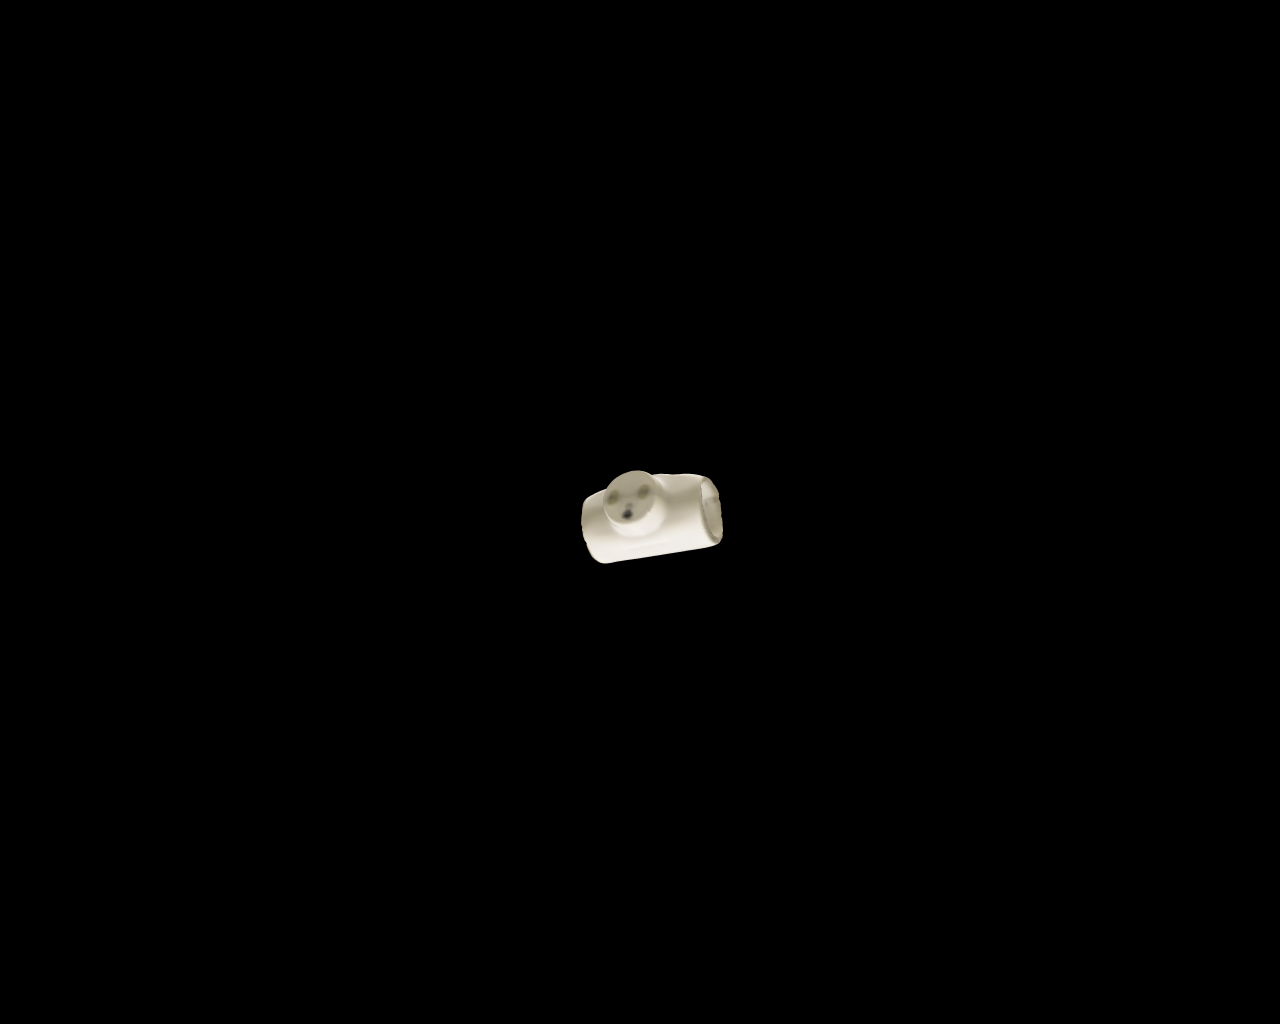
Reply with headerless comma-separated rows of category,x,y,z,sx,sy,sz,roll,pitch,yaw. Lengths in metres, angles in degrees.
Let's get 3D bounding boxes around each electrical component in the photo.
electrical component,0.001,-0.003,0.650,0.077,0.043,0.079,-10,-28,20
